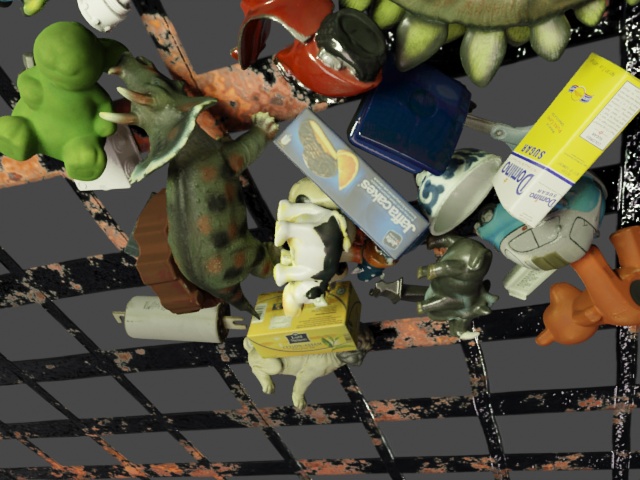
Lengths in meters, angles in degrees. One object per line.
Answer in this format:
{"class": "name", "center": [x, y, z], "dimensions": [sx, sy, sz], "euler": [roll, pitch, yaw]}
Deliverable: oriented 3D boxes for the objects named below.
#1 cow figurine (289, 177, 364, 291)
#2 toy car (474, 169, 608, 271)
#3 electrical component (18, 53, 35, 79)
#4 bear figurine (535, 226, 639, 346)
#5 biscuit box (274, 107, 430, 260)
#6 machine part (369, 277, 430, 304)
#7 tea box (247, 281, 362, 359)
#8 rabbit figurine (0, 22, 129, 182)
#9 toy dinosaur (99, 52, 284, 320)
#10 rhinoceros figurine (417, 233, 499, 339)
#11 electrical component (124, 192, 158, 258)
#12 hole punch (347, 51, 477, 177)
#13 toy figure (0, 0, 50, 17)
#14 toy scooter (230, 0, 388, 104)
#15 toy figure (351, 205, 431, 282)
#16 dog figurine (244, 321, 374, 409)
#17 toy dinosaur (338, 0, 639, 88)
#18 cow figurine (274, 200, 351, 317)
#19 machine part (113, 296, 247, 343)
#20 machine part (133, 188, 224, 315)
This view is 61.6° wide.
{"class": "cow figurine", "center": [-0.002, -0.002, 0.762], "dimensions": [0.127, 0.085, 0.194], "euler": [1, 130, 11]}
{"class": "toy car", "center": [0.282, -0.015, 0.675], "dimensions": [0.162, 0.103, 0.109], "euler": [-32, 134, 33]}
{"class": "electrical component", "center": [-0.349, -0.192, 0.689], "dimensions": [0.063, 0.021, 0.094], "euler": [13, 133, -3]}
{"class": "bear figurine", "center": [0.379, 0.077, 0.766], "dimensions": [0.120, 0.132, 0.196], "euler": [-20, 169, -16]}
{"class": "biscuit box", "center": [0.039, -0.065, 0.641], "dimensions": [0.203, 0.059, 0.063], "euler": [44, 95, 6]}
{"class": "machine part", "center": [0.150, 0.082, 0.833], "dimensions": [0.139, 0.039, 0.084], "euler": [5, 158, -2]}
{"class": "tea box", "center": [-0.023, 0.132, 0.883], "dimensions": [0.170, 0.098, 0.068], "euler": [-8, 131, 20]}
{"class": "rabbit figurine", "center": [-0.270, -0.171, 0.600], "dimensions": [0.121, 0.159, 0.170], "euler": [25, 142, -15]}
{"class": "toy dinosaur", "center": [-0.135, -0.025, 0.658], "dimensions": [0.131, 0.192, 0.404], "euler": [7, 117, 31]}
{"class": "rhinoceros figurine", "center": [0.190, 0.066, 0.741], "dimensions": [0.112, 0.073, 0.190], "euler": [-1, 138, 7]}
{"class": "electrical component", "center": [-0.251, -0.003, 0.782], "dimensions": [0.048, 0.119, 0.075], "euler": [25, 134, -14]}
{"class": "hole punch", "center": [0.100, -0.137, 0.592], "dimensions": [0.142, 0.092, 0.115], "euler": [23, 102, -6]}
{"class": "toy figure", "center": [-0.276, -0.283, 0.544], "dimensions": [0.180, 0.089, 0.082], "euler": [-10, 136, 16]}
{"class": "toy scooter", "center": [-0.028, -0.195, 0.531], "dimensions": [0.184, 0.075, 0.135], "euler": [38, 148, -9]}
{"class": "toy figure", "center": [0.101, 0.009, 0.773], "dimensions": [0.064, 0.058, 0.154], "euler": [34, 135, -12]}
{"class": "dog figurine", "center": [-0.020, 0.180, 0.942], "dimensions": [0.172, 0.121, 0.190], "euler": [31, 116, -23]}
{"class": "toy dinosaur", "center": [0.118, -0.252, 0.494], "dimensions": [0.472, 0.105, 0.198], "euler": [17, 139, 9]}
{"class": "cow figurine", "center": [-0.009, 0.031, 0.700], "dimensions": [0.098, 0.068, 0.167], "euler": [1, 127, 2]}
{"class": "machine part", "center": [-0.248, 0.138, 0.943], "dimensions": [0.243, 0.079, 0.079], "euler": [2, 133, 9]}
{"class": "machine part", "center": [-0.181, 0.012, 0.749], "dimensions": [0.056, 0.179, 0.179], "euler": [-9, 131, 21]}
